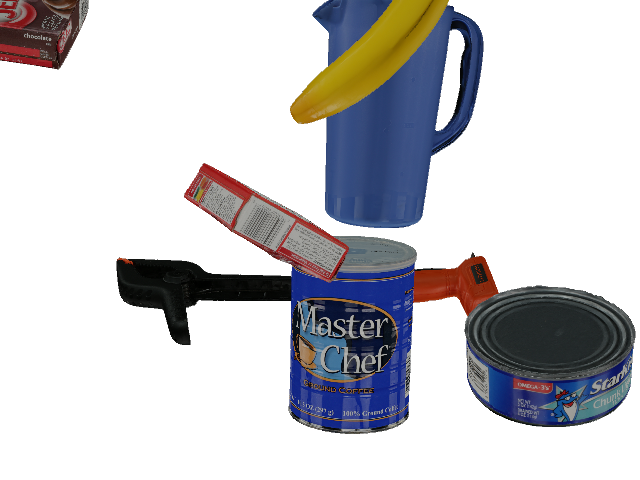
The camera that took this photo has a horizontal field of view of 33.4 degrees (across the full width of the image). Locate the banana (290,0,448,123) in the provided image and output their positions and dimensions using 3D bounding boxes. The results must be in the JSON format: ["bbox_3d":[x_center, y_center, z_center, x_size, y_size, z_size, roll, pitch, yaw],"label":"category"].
[{"bbox_3d":[0.051,-0.159,0.800,0.070,0.197,0.037,6,-35,46],"label":"banana"}]

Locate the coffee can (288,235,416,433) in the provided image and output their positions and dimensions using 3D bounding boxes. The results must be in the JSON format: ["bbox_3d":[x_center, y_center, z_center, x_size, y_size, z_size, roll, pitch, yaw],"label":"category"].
[{"bbox_3d":[0.025,0.075,0.883,0.103,0.140,0.103,1,13,0],"label":"coffee can"}]

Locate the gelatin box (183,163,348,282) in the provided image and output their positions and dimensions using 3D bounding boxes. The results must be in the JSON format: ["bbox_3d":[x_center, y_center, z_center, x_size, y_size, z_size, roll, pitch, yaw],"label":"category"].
[{"bbox_3d":[-0.035,-0.011,0.693,0.089,0.030,0.073,29,2,-36],"label":"gelatin box"}]

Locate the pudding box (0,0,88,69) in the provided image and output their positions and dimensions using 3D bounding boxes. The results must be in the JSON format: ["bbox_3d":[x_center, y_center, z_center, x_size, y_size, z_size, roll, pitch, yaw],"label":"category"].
[{"bbox_3d":[-0.245,-0.187,0.877,0.090,0.039,0.113,9,35,-3],"label":"pudding box"}]

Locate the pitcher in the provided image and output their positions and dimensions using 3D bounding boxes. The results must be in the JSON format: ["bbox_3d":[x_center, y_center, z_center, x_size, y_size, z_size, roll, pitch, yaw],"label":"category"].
[{"bbox_3d":[0.077,-0.140,1.150,0.149,0.243,0.144,11,14,29],"label":"pitcher"}]

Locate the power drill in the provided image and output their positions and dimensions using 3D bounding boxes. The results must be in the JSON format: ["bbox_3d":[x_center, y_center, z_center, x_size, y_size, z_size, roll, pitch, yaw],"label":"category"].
[{"bbox_3d":[0.105,0.069,1.219,0.187,0.057,0.184,-1,28,-1],"label":"power drill"}]

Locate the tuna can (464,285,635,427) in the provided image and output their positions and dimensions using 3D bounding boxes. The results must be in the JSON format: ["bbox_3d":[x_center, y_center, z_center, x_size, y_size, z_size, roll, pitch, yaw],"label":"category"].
[{"bbox_3d":[0.118,0.059,0.555,0.086,0.034,0.086,-4,27,2],"label":"tuna can"}]

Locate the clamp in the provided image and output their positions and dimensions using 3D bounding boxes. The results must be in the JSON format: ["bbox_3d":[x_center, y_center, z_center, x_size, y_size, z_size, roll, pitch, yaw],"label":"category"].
[{"bbox_3d":[-0.146,0.054,1.086,0.210,0.036,0.164,11,21,35],"label":"clamp"}]
